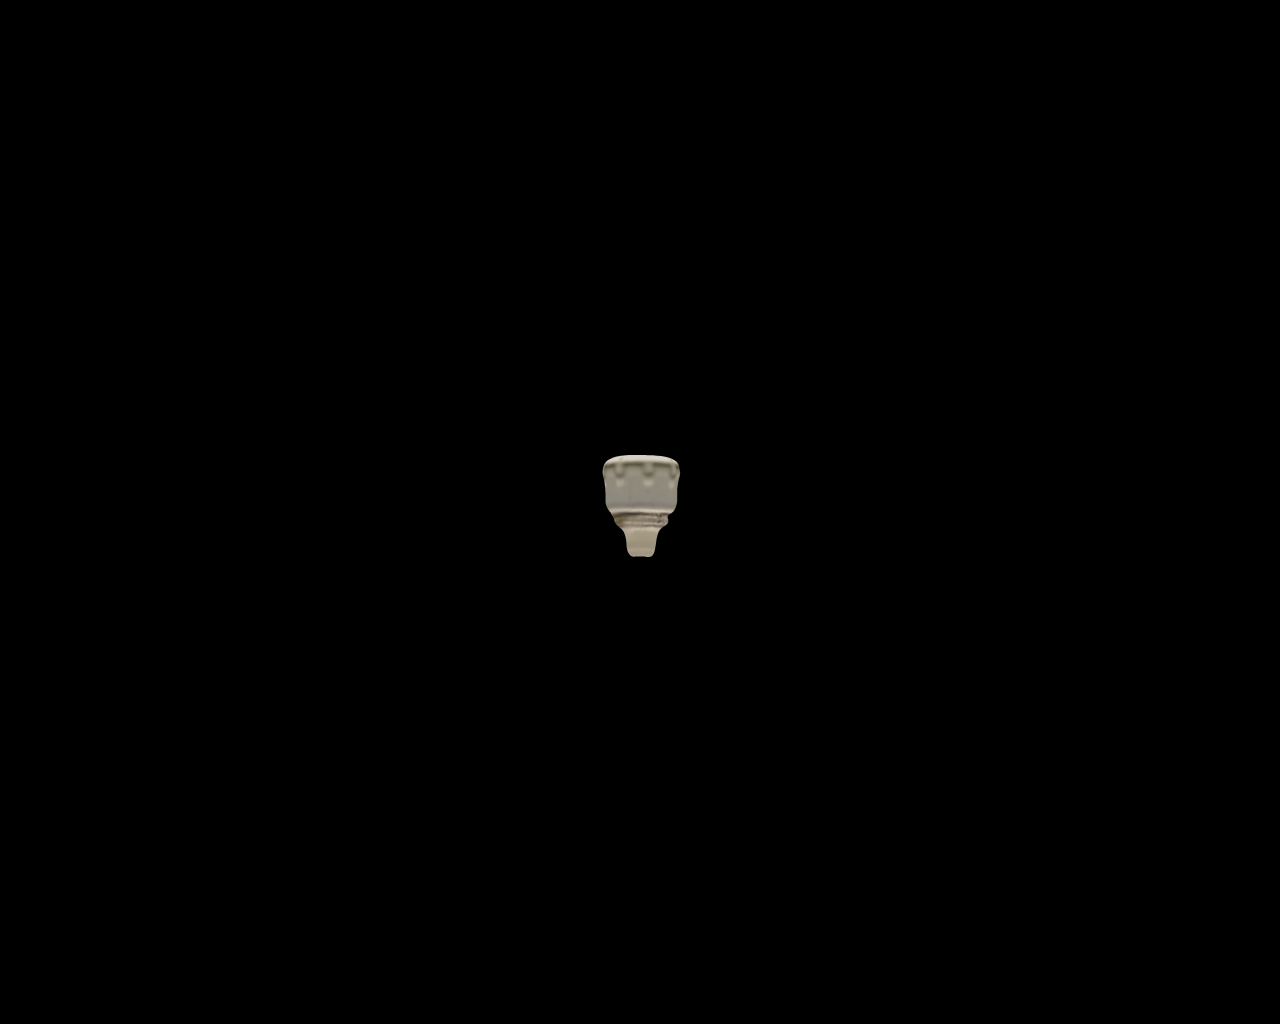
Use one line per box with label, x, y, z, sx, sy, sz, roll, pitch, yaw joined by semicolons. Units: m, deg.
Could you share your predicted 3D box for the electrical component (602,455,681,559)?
electrical component;0.001;-0.003;0.650;0.048;0.062;0.048;0;-4;0
